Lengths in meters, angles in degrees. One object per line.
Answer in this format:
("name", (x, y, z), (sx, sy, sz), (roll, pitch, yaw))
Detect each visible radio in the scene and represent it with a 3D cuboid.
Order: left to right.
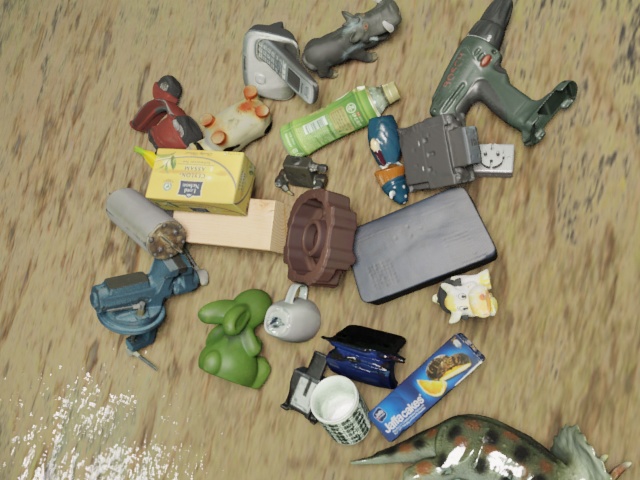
("radio", (0.162, 0.011, 0.893), (0.230, 0.073, 0.131), (-23, 76, 15))

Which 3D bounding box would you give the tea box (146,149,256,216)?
("tea box", (-0.208, -0.102, 0.944), (0.170, 0.068, 0.098), (4, 74, 15))

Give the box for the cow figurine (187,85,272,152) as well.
("cow figurine", (-0.179, -0.195, 1.028), (0.195, 0.127, 0.085), (-35, 74, -2))

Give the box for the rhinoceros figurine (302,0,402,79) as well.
("rhinoceros figurine", (0.056, -0.362, 0.957), (0.190, 0.112, 0.073), (-20, 75, 25))

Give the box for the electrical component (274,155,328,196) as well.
("electrical component", (-0.033, -0.113, 0.984), (0.102, 0.078, 0.045), (13, 64, 16))

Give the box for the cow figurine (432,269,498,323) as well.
("cow figurine", (0.215, 0.085, 0.813), (0.098, 0.167, 0.068), (-9, 86, 17))

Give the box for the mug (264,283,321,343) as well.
("mug", (-0.049, 0.129, 0.935), (0.081, 0.107, 0.109), (18, 92, 20))

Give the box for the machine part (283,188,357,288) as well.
("machine part", (-0.002, -0.003, 0.919), (0.179, 0.056, 0.179), (-25, 61, 55))

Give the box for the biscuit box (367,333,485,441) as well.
("biscuit box", (0.171, 0.237, 0.866), (0.202, 0.062, 0.059), (-46, 70, 9))

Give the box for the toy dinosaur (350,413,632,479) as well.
("toy dinosaur", (0.253, 0.331, 0.795), (0.405, 0.131, 0.192), (17, 72, 23))

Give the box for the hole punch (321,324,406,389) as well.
("hole punch", (0.074, 0.200, 0.883), (0.142, 0.115, 0.092), (14, 97, 21))

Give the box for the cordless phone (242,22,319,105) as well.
("cordless phone", (-0.060, -0.289, 0.970), (0.089, 0.146, 0.184), (-29, 66, -23))

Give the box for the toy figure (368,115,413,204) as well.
("toy figure", (0.121, -0.137, 0.927), (0.064, 0.058, 0.154), (-13, 96, -9))

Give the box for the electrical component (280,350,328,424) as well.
("electrical component", (-0.014, 0.251, 0.939), (0.075, 0.047, 0.119), (19, 89, 21))

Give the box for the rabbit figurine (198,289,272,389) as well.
("rabbit figurine", (-0.153, 0.159, 0.961), (0.121, 0.159, 0.170), (13, 73, 31))

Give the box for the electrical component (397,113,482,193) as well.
("electrical component", (0.194, -0.141, 0.864), (0.134, 0.058, 0.114), (-9, 96, 53))

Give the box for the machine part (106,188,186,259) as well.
("machine part", (-0.322, -0.033, 0.987), (0.244, 0.079, 0.079), (30, 94, 38))

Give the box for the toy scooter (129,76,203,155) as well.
("toy scooter", (-0.324, -0.235, 1.099), (0.135, 0.075, 0.184), (-30, 71, 14))

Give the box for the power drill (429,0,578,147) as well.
("power drill", (0.299, -0.262, 0.862), (0.207, 0.086, 0.232), (41, 100, 25))

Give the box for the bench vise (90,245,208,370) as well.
("bench vise", (-0.325, 0.127, 1.021), (0.129, 0.223, 0.240), (37, 127, 24))
